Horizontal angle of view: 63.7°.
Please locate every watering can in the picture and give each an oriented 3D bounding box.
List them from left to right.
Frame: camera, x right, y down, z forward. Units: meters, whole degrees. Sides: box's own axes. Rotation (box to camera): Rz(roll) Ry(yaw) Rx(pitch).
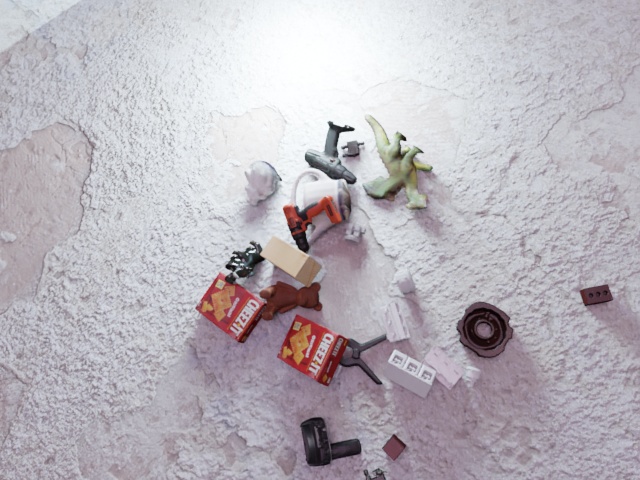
[{"bbox_3d":[0.006,-0.095,1.883,0.224,0.104,0.349,-6,84,12],"label":"watering can"}]

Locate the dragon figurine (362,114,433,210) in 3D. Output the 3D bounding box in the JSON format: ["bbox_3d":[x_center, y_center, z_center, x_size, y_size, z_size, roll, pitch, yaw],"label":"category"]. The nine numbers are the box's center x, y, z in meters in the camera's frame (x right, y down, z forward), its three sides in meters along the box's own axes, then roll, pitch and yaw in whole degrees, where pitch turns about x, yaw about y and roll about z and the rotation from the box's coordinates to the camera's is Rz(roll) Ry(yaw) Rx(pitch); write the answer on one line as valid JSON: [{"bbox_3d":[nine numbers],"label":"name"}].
[{"bbox_3d":[0.250,-0.261,1.883,0.415,0.121,0.242,42,93,21],"label":"dragon figurine"}]

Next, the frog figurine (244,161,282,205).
[{"bbox_3d":[-0.236,-0.219,1.959,0.137,0.121,0.161,40,73,0],"label":"frog figurine"}]
